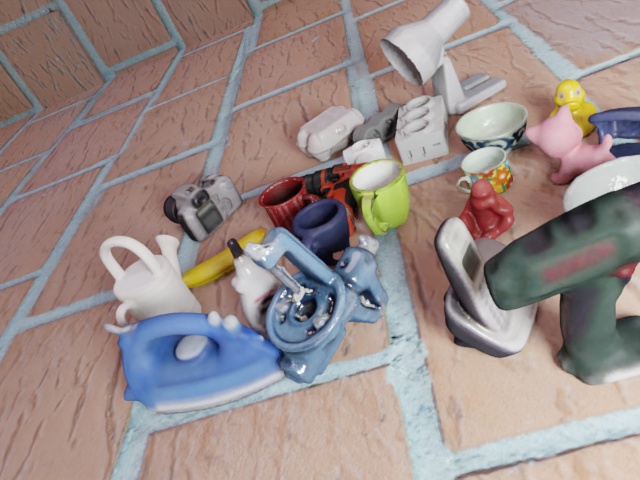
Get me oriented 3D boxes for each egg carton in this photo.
[{"bbox_3d":[0.024,-0.237,1.259,0.150,0.070,0.107,-38,35,-17],"label":"egg carton"}]

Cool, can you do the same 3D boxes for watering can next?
[{"bbox_3d":[-0.282,0.064,0.935,0.101,0.194,0.172,-20,33,10],"label":"watering can"}]

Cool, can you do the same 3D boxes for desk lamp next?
[{"bbox_3d":[0.244,-0.363,1.151,0.203,0.214,0.117,-31,33,-8],"label":"desk lamp"}]

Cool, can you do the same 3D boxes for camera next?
[{"bbox_3d":[-0.264,-0.081,1.211,0.136,0.101,0.143,10,47,42],"label":"camera"}]

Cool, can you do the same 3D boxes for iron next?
[{"bbox_3d":[-0.169,0.147,0.791,0.257,0.142,0.118,-13,35,19],"label":"iron"}]

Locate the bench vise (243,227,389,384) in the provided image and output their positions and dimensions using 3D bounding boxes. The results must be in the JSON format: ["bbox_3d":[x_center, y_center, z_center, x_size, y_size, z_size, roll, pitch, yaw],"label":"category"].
[{"bbox_3d":[-0.011,0.050,0.746,0.121,0.220,0.208,-1,40,33],"label":"bench vise"}]

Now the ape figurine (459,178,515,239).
[{"bbox_3d":[0.238,-0.047,0.827,0.077,0.092,0.076,-4,39,30],"label":"ape figurine"}]

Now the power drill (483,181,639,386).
[{"bbox_3d":[0.286,0.042,0.563,0.229,0.209,0.075,-19,34,11],"label":"power drill"}]

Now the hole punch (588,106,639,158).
[{"bbox_3d":[0.463,-0.171,0.848,0.108,0.091,0.101,10,47,42],"label":"hole punch"}]

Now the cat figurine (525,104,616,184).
[{"bbox_3d":[0.372,-0.139,0.841,0.067,0.118,0.127,-39,35,-19],"label":"cat figurine"}]

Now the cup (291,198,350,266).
[{"bbox_3d":[0.008,0.003,0.913,0.091,0.095,0.118,-7,38,28],"label":"cup"}]

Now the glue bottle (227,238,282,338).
[{"bbox_3d":[-0.091,0.066,0.821,0.078,0.173,0.037,-38,35,-17],"label":"glue bottle"}]

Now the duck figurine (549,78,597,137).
[{"bbox_3d":[0.421,-0.231,0.963,0.077,0.086,0.104,-9,36,24],"label":"duck figurine"}]

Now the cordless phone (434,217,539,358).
[{"bbox_3d":[0.190,0.031,0.667,0.093,0.185,0.148,-2,40,33],"label":"cordless phone"}]

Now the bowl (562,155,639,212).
[{"bbox_3d":[0.395,-0.031,0.714,0.167,0.075,0.167,-18,34,13],"label":"bowl"}]
